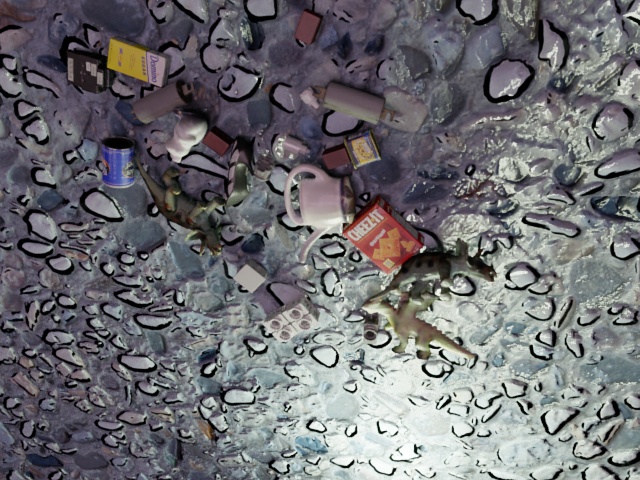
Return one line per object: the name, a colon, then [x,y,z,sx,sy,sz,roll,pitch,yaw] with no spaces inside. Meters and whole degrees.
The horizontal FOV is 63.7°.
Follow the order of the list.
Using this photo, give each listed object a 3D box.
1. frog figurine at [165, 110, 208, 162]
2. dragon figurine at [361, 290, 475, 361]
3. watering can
frog figurine: [-0.409,-0.314,1.581,0.123,0.158,0.139,3,13,-22]
dragon figurine: [0.341,0.273,1.744,0.410,0.237,0.125,10,34,7]
watering can: [0.005,-0.083,1.641,0.224,0.341,0.106,-2,26,12]
